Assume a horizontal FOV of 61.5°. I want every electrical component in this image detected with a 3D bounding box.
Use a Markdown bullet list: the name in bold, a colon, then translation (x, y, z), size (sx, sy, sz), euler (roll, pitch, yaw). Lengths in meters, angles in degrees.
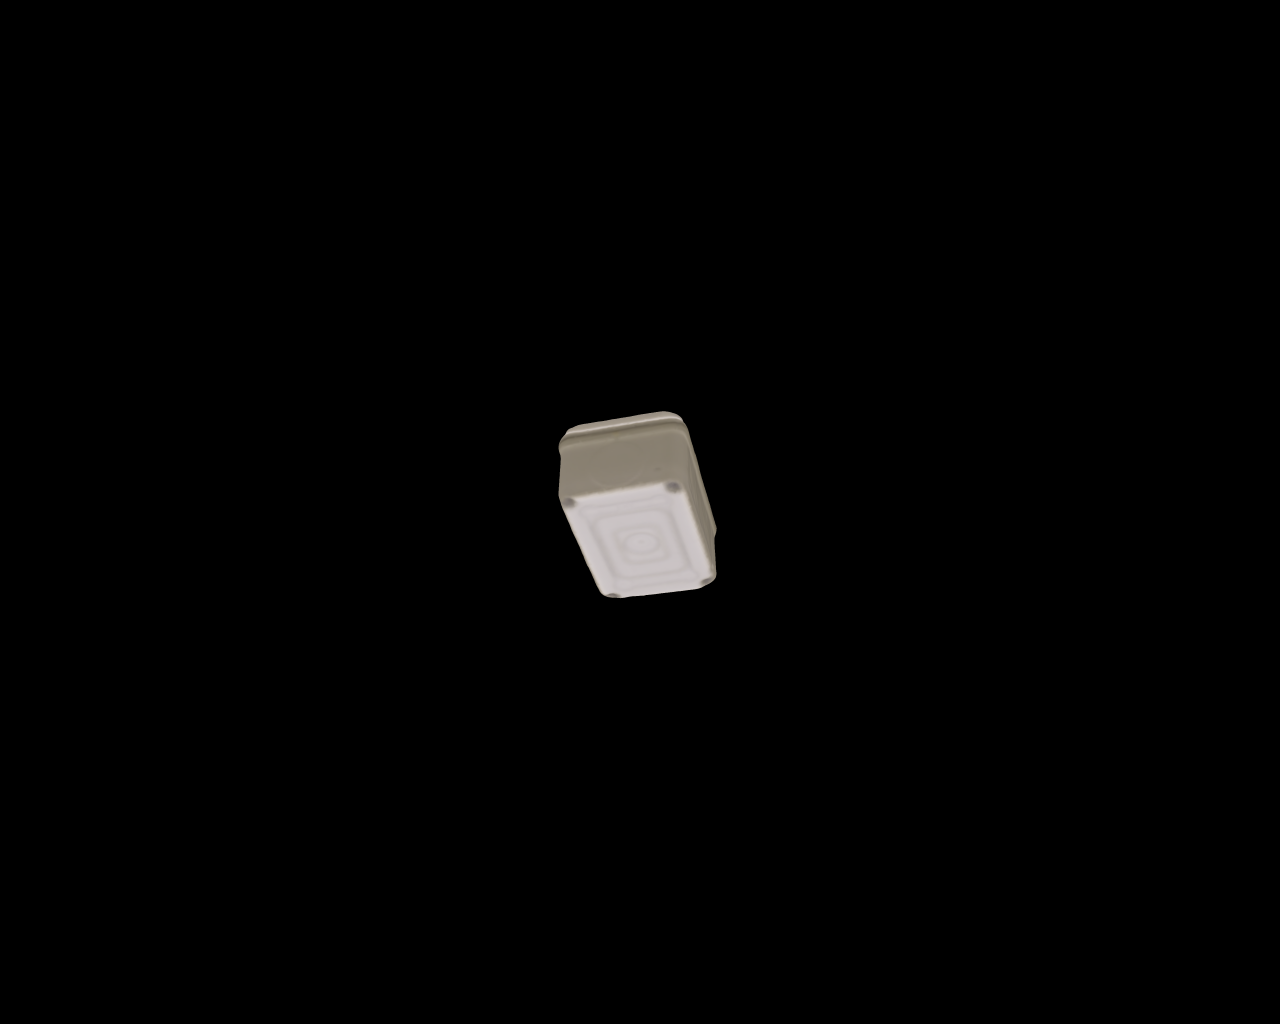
- **electrical component**: translation (0.001, -0.003, 0.650), size (0.078, 0.057, 0.113), euler (-8, -39, 10)
